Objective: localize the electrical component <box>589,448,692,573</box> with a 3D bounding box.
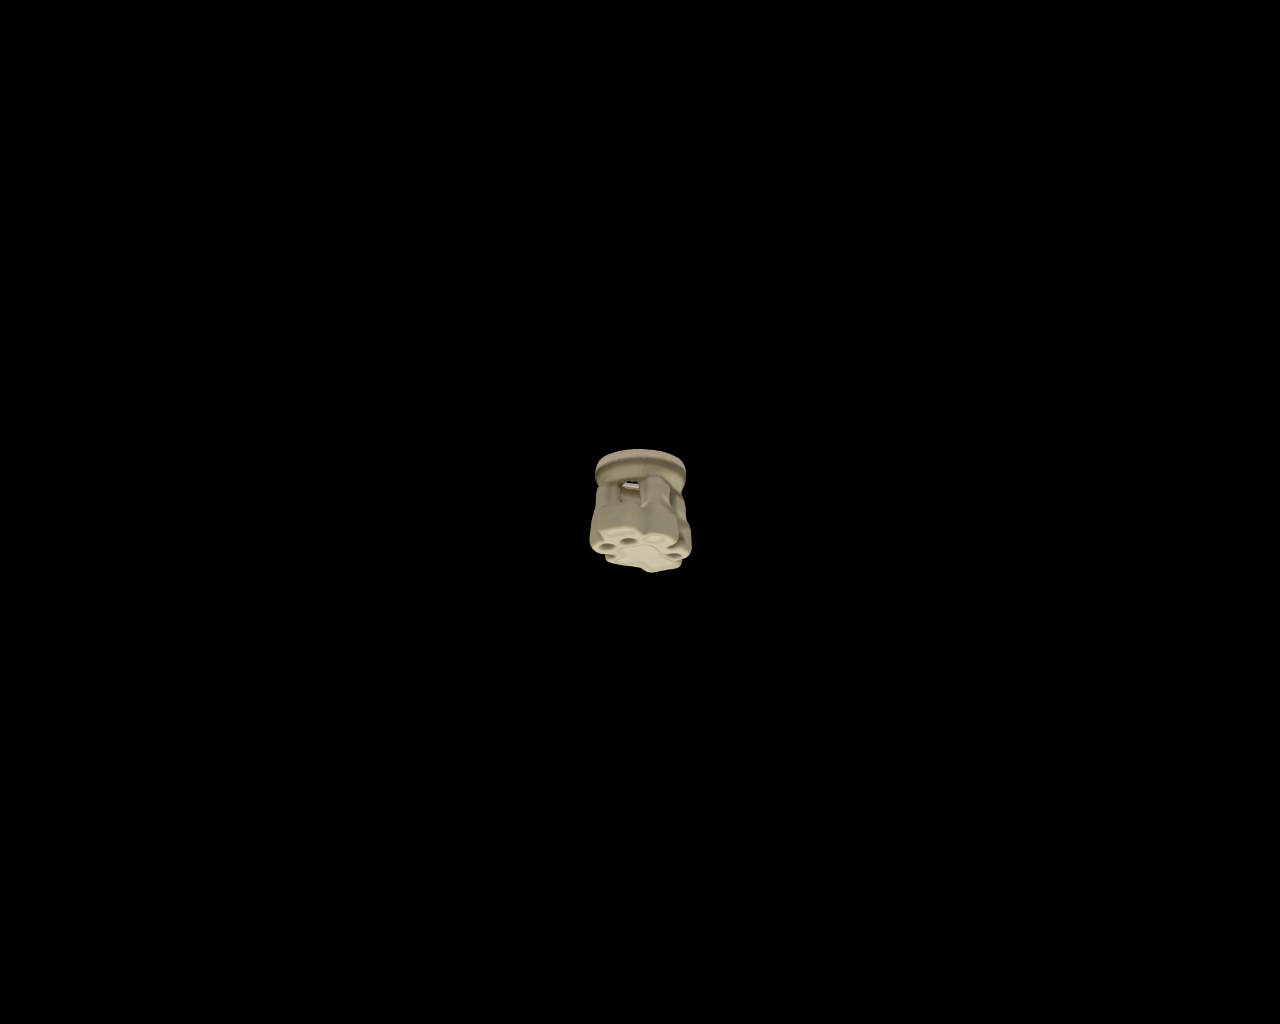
[{"bbox_3d":[0.001,-0.003,0.650,0.058,0.057,0.078,-9,-24,22],"label":"electrical component"}]
